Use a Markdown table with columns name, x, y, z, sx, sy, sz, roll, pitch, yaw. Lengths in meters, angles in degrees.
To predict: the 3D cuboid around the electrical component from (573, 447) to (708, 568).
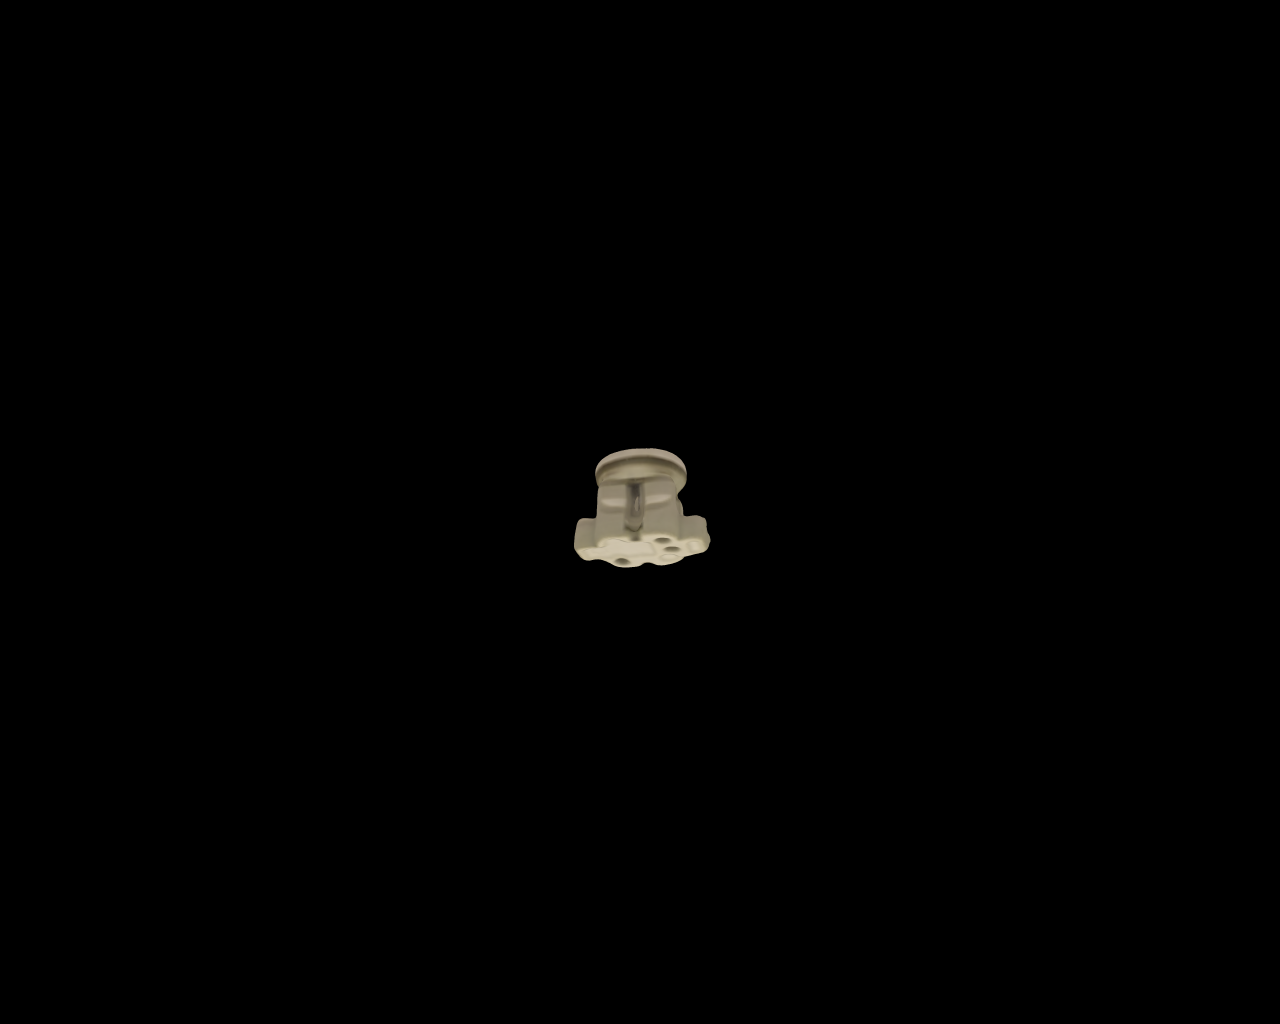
| name | x | y | z | sx | sy | sz | roll | pitch | yaw |
| --- | --- | --- | --- | --- | --- | --- | --- | --- | --- |
| electrical component | 0.001 | -0.003 | 0.650 | 0.078 | 0.057 | 0.058 | -4 | -24 | 9 |
